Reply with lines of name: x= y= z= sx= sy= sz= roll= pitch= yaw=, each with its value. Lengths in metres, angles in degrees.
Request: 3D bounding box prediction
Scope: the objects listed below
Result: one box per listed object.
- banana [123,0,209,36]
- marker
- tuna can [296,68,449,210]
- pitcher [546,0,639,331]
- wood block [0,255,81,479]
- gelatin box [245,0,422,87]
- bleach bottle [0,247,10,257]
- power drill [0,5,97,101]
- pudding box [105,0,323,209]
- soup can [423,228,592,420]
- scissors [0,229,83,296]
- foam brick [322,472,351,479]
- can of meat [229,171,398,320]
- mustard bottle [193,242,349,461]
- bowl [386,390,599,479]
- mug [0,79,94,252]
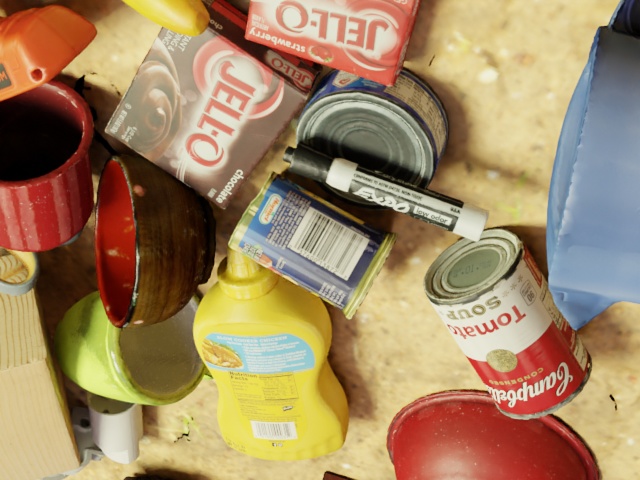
banana: x=-0.135 y=-0.180 z=0.565 sx=0.037 sy=0.070 sz=0.197 roll=-44 pitch=101 yaw=0
marker: x=0.036 y=-0.029 z=0.607 sx=0.121 sy=0.020 sz=0.020 roll=20 pitch=135 yaw=5
tuna can: x=0.030 y=-0.059 z=0.622 sx=0.086 sy=0.033 sz=0.086 roll=12 pitch=133 yaw=13
pitcher: x=0.235 y=-0.028 z=0.505 sx=0.243 sy=0.145 sz=0.149 roll=11 pitch=145 yaw=10
wood block: x=-0.243 y=0.107 z=0.803 sx=0.090 sy=0.090 sz=0.206 roll=-13 pitch=150 yaw=-12
gelatin box: x=0.009 y=-0.130 z=0.570 sx=0.089 sy=0.030 sz=0.073 roll=20 pitch=135 yaw=6
bleach bottle: x=-0.326 y=0.041 z=0.852 sx=0.251 sy=0.068 sz=0.102 roll=-19 pitch=121 yaw=33
power drill: x=-0.210 y=-0.168 z=0.590 sx=0.185 sy=0.057 sz=0.187 roll=-4 pitch=129 yaw=52
pudding box: x=-0.065 y=-0.084 z=0.638 sx=0.090 sy=0.039 sz=0.114 roll=34 pitch=134 yaw=-8
soup can: x=0.116 y=0.052 z=0.660 sx=0.069 sy=0.068 sz=0.102 roll=-16 pitch=121 yaw=34
scissors: x=-0.241 y=-0.053 z=0.749 sx=0.202 sy=0.096 sz=0.016 roll=56 pitch=150 yaw=13
foam brick: x=0.031 y=0.234 z=0.874 sx=0.078 sy=0.051 sz=0.053 roll=15 pitch=133 yaw=10
can of meat: x=-0.004 y=0.001 z=0.649 sx=0.084 sy=0.102 sz=0.057 roll=30 pitch=91 yaw=0
mustard bottle: x=-0.038 y=0.075 z=0.755 sx=0.096 sy=0.058 sz=0.191 roll=0 pitch=130 yaw=14
bowl: x=0.120 y=0.185 z=0.788 sx=0.162 sy=0.055 sz=0.162 roll=13 pitch=134 yaw=13
mug: x=-0.200 y=-0.042 z=0.686 sx=0.093 sy=0.117 sz=0.081 roll=58 pitch=158 yaw=29
